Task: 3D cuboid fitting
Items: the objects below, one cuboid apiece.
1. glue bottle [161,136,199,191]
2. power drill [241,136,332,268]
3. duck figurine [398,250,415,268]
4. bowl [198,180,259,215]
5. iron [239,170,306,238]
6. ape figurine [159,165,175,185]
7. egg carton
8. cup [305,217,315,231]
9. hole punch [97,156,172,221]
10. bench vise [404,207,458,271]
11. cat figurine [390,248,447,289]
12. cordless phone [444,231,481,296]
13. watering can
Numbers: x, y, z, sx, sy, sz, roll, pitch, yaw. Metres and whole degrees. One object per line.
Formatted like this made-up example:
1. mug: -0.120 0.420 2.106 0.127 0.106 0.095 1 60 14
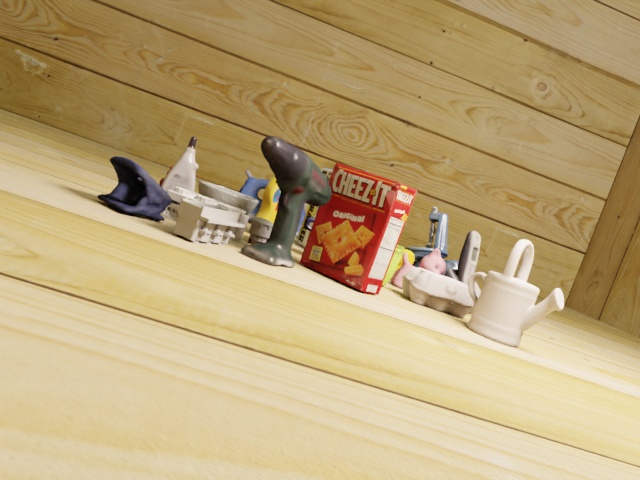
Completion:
1. glue bottle: -0.329 -0.167 1.387 0.078 0.173 0.037 19 4 -10
2. power drill: -0.062 -0.061 1.019 0.075 0.208 0.230 22 5 26
3. duck figurine: 0.218 0.068 1.477 0.078 0.086 0.104 16 6 -41
4. bowl: -0.252 -0.097 1.521 0.167 0.075 0.167 20 4 -1
5. iron: -0.131 -0.102 1.684 0.258 0.141 0.118 19 4 -6
6. ape figurine: -0.394 -0.159 1.537 0.076 0.092 0.077 18 4 -19
7. egg carton: 0.249 0.110 1.208 0.150 0.069 0.107 19 4 -15
8. cup: 0.012 0.005 1.289 0.118 0.095 0.091 19 4 -10
9. hole punch: -0.323 -0.092 1.020 0.108 0.091 0.101 23 5 37
10. bench vise: 0.325 0.030 1.549 0.206 0.220 0.122 22 5 27
11. cat figurine: 0.245 0.070 1.370 0.128 0.118 0.067 19 4 -12
12. cordless phone: 0.358 0.076 1.356 0.093 0.185 0.148 22 5 32
13. watering can: 0.365 0.095 1.073 0.172 0.194 0.101 21 4 18
